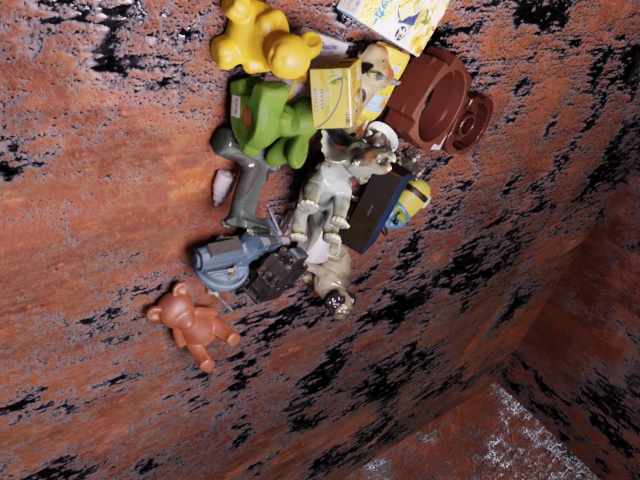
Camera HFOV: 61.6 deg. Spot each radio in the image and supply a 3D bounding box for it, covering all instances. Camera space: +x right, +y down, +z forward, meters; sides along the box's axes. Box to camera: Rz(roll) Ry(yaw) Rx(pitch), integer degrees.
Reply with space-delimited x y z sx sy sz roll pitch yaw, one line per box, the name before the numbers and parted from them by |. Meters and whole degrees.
radio | 0.142 -0.086 1.348 0.229 0.073 0.131 -63 168 26

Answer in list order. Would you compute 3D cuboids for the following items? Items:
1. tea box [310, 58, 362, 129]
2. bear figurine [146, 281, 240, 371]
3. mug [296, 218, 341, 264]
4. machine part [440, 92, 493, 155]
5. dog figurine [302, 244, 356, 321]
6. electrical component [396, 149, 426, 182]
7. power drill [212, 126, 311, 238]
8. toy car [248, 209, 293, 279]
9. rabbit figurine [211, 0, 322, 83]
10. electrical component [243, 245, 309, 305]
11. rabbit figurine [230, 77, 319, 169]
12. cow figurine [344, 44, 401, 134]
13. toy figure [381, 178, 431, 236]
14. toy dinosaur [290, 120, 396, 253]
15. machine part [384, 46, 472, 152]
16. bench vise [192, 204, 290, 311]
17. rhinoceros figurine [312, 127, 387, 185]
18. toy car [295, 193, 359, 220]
tea box | 0.032 -0.256 0.926 0.170 0.068 0.098 -63 152 -65
bear figurine | -0.280 0.186 1.182 0.120 0.132 0.195 -43 152 -14
mug | -0.003 -0.004 1.293 0.081 0.110 0.107 -45 148 -55
machine part | 0.378 -0.308 1.416 0.179 0.056 0.179 -28 141 -25
dog figurine | 0.054 0.100 1.379 0.172 0.191 0.121 -45 146 -4
electrical component | 0.233 -0.191 1.393 0.078 0.045 0.102 -34 144 -18
power drill | -0.109 -0.110 1.035 0.232 0.086 0.207 15 86 -47
toy car | -0.104 0.018 1.256 0.089 0.053 0.202 15 115 -48
rabbit figurine | -0.073 -0.301 0.859 0.162 0.173 0.121 7 116 -44
electrical component | -0.086 0.069 1.138 0.134 0.058 0.115 -48 169 17
rabbit figurine | -0.059 -0.206 0.949 0.170 0.121 0.159 -11 107 -38
cow figurine | 0.071 -0.291 1.053 0.085 0.127 0.194 -1 128 -52
toy figure | 0.225 -0.092 1.456 0.180 0.082 0.089 -38 146 -6
toy dinosaur | 0.013 -0.102 1.095 0.405 0.131 0.192 138 -30 -68
machine part | 0.246 -0.317 1.223 0.201 0.087 0.201 -57 150 9
bench vise | -0.182 0.047 1.156 0.223 0.129 0.240 -27 163 -40
rhinoceros figurine | 0.066 -0.178 1.145 0.112 0.190 0.073 52 47 -22
toy car | 0.023 -0.094 1.270 0.201 0.056 0.073 11 111 -52
